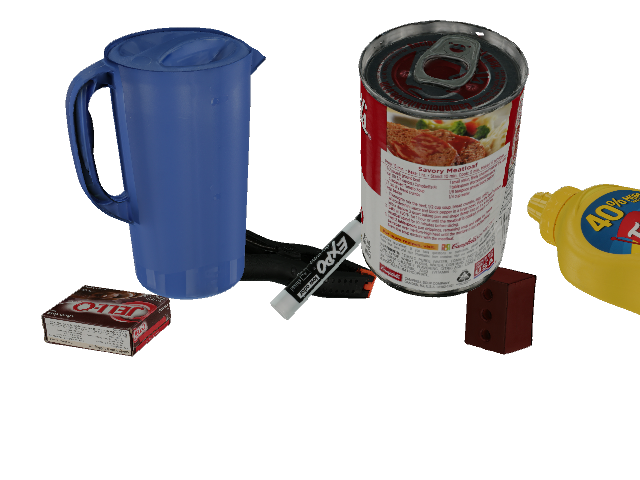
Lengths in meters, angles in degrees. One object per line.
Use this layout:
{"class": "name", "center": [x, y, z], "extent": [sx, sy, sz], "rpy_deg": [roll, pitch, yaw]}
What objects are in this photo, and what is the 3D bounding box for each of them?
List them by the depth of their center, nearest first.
{"class": "soup can", "center": [0.051, -0.034, 0.462], "extent": [0.068, 0.102, 0.068], "rpy_deg": [-1, 43, 1]}
{"class": "mustard bottle", "center": [0.207, 0.009, 0.662], "extent": [0.096, 0.058, 0.192], "rpy_deg": [-27, 37, -30]}
{"class": "marker", "center": [0.010, 0.012, 0.821], "extent": [0.020, 0.121, 0.020], "rpy_deg": [43, -9, 8]}
{"class": "pitcher", "center": [-0.138, -0.069, 1.002], "extent": [0.149, 0.243, 0.144], "rpy_deg": [8, 28, 13]}
{"class": "foam brick", "center": [0.186, 0.072, 1.103], "extent": [0.053, 0.078, 0.051], "rpy_deg": [13, 19, 43]}
{"class": "clamp", "center": [-0.043, 0.026, 1.116], "extent": [0.210, 0.036, 0.164], "rpy_deg": [16, 18, -7]}
{"class": "pudding box", "center": [-0.235, 0.087, 1.176], "extent": [0.114, 0.039, 0.090], "rpy_deg": [4, 20, 19]}
